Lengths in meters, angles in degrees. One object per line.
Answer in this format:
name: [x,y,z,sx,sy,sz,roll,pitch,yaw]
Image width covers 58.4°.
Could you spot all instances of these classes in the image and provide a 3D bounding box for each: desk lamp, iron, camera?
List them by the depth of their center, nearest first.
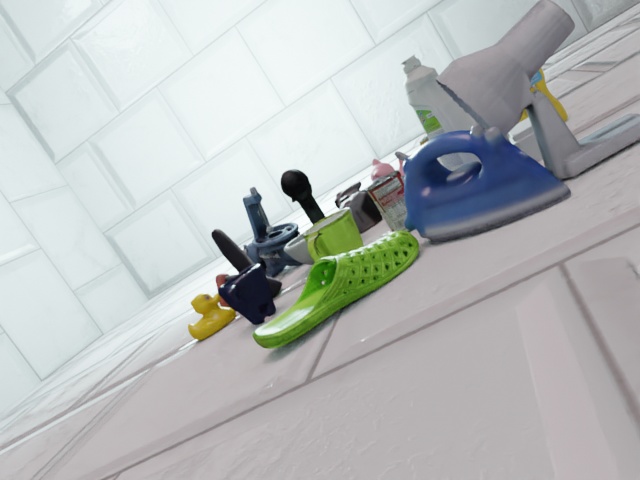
desk lamp: [0.287,-0.186,0.753,0.203,0.213,0.118,-31,8,13]
iron: [0.201,-0.091,0.775,0.119,0.141,0.257,-37,8,-28]
camera: [0.109,-0.093,1.330,0.137,0.101,0.143,-32,7,3]

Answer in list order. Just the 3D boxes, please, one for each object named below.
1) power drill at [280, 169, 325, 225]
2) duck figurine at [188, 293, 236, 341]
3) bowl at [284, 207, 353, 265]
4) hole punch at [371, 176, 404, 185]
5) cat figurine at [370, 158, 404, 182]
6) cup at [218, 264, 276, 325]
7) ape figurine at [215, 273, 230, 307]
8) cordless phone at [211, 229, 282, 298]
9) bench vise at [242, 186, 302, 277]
power drill: [-0.021,-0.077,1.348,0.075,0.208,0.229,-32,7,1]
duck figurine: [-0.244,0.157,1.228,0.104,0.086,0.077,-34,8,-10]
bowl: [0.011,0.004,1.206,0.167,0.075,0.167,-32,7,5]
hole punch: [0.169,-0.103,1.189,0.101,0.091,0.109,-28,9,30]
cat figurine: [0.177,-0.161,1.423,0.128,0.118,0.067,-37,9,-32]
cup: [-0.124,0.107,1.020,0.091,0.095,0.118,-31,8,13]
ape figurine: [-0.207,0.116,1.319,0.076,0.092,0.078,-33,8,-2]
cordless phone: [-0.171,0.053,1.214,0.094,0.185,0.147,-36,8,-22]
bench vise: [-0.145,-0.012,1.398,0.207,0.220,0.122,-28,9,30]
